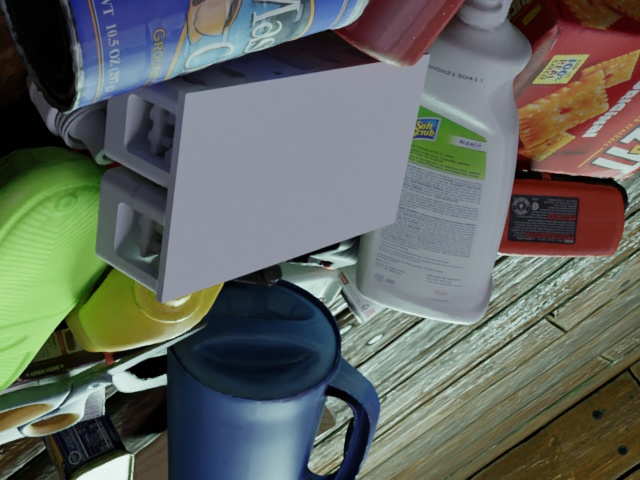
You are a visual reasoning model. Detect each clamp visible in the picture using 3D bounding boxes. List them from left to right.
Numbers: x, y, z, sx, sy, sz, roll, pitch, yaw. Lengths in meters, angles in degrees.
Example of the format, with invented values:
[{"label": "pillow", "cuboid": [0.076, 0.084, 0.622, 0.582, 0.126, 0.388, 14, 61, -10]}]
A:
[{"label": "clamp", "cuboid": [-0.112, 0.095, 0.927, 0.165, 0.036, 0.209, -35, 157, 15]}, {"label": "clamp", "cuboid": [-0.005, 0.001, 0.818, 0.120, 0.039, 0.171, 8, 178, 26]}]

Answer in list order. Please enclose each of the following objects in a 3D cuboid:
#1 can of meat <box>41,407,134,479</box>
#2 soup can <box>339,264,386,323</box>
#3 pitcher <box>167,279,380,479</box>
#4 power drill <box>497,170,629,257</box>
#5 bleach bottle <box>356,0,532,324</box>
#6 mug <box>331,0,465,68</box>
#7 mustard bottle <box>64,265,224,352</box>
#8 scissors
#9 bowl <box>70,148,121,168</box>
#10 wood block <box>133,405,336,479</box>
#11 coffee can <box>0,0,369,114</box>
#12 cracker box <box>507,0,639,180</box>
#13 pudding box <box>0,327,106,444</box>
[{"label": "can of meat", "cuboid": [-0.203, 0.173, 0.908, 0.057, 0.084, 0.102, -23, 156, -23]}, {"label": "soup can", "cuboid": [0.062, 0.022, 0.970, 0.102, 0.068, 0.068, -33, 158, 1]}, {"label": "pitcher", "cuboid": [-0.054, 0.161, 0.863, 0.144, 0.149, 0.243, -11, 133, -23]}, {"label": "power drill", "cuboid": [0.180, -0.026, 0.863, 0.184, 0.057, 0.187, 1, -173, -3]}, {"label": "bleach bottle", "cuboid": [0.087, -0.054, 0.686, 0.102, 0.068, 0.251, 12, 135, 3]}, {"label": "mug", "cuboid": [0.028, -0.149, 0.543, 0.117, 0.093, 0.082, 28, 114, -19]}, {"label": "mustard bottle", "cuboid": [-0.108, 0.033, 0.678, 0.096, 0.058, 0.192, -33, -174, -18]}, {"label": "scissors", "cuboid": [-0.158, 0.105, 0.764, 0.202, 0.016, 0.096, -20, 158, 7]}, {"label": "bowl", "cuboid": [-0.068, -0.056, 0.653, 0.162, 0.055, 0.162, -28, 157, -13]}, {"label": "wood block", "cuboid": [-0.092, 0.203, 1.060, 0.090, 0.090, 0.206, -21, 165, -50]}, {"label": "coffee can", "cuboid": [-0.061, -0.124, 0.458, 0.140, 0.103, 0.103, -22, 156, -24]}, {"label": "cracker box", "cuboid": [0.185, -0.114, 0.754, 0.213, 0.072, 0.164, 3, 151, -31]}, {"label": "pudding box", "cuboid": [-0.211, 0.111, 0.816, 0.090, 0.039, 0.114, -14, 155, -20]}]
